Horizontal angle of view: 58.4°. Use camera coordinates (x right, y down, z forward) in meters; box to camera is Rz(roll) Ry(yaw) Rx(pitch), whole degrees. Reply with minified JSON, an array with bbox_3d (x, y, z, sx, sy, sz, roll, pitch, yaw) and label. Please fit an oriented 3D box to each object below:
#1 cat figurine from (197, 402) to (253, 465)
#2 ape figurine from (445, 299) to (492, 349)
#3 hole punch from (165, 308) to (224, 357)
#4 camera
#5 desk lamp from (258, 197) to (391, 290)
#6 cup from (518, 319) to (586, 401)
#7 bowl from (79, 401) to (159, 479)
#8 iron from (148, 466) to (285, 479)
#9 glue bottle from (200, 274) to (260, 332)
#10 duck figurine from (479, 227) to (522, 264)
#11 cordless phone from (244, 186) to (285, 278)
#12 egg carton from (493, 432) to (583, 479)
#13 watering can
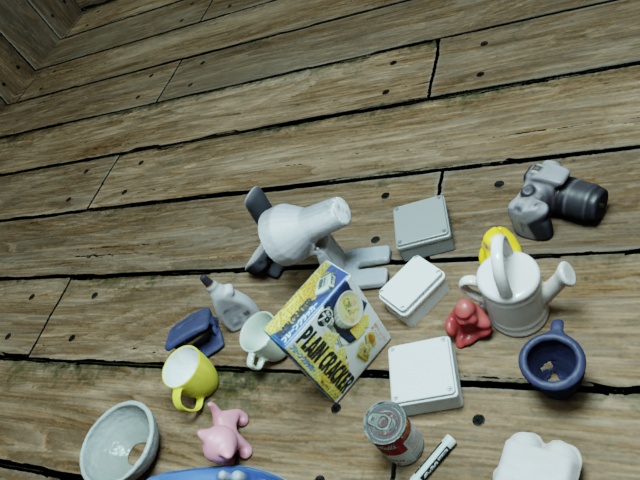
[{"bbox_3d":[-0.174,0.344,1.008,0.067,0.118,0.127,-28,44,6],"label":"cat figurine"},{"bbox_3d":[0.249,0.132,0.967,0.077,0.092,0.076,8,58,34],"label":"ape figurine"},{"bbox_3d":[-0.272,0.195,1.211,0.108,0.091,0.101,-31,44,2],"label":"hole punch"},{"bbox_3d":[0.432,-0.074,1.035,0.136,0.101,0.143,23,67,41],"label":"camera"},{"bbox_3d":[0.010,0.004,1.126,0.202,0.214,0.118,-9,49,23],"label":"desk lamp"},{"bbox_3d":[0.353,0.187,0.859,0.091,0.095,0.118,1,54,31],"label":"cup"},{"bbox_3d":[-0.370,0.401,1.101,0.167,0.075,0.167,-16,47,18],"label":"bowl"},{"bbox_3d":[-0.180,0.409,0.938,0.258,0.142,0.118,-17,46,16],"label":"iron"},{"bbox_3d":[-0.193,0.121,1.170,0.078,0.174,0.037,-28,44,6],"label":"glue bottle"},{"bbox_3d":[0.321,0.012,1.035,0.077,0.086,0.104,-2,52,28],"label":"duck figurine"},{"bbox_3d":[-0.133,-0.017,1.247,0.093,0.186,0.148,10,59,36],"label":"cordless phone"},{"bbox_3d":[0.290,0.341,0.781,0.107,0.070,0.150,7,57,34],"label":"egg carton"},{"bbox_3d":[0.311,0.064,0.918,0.172,0.195,0.101,-21,45,12],"label":"watering can"}]
